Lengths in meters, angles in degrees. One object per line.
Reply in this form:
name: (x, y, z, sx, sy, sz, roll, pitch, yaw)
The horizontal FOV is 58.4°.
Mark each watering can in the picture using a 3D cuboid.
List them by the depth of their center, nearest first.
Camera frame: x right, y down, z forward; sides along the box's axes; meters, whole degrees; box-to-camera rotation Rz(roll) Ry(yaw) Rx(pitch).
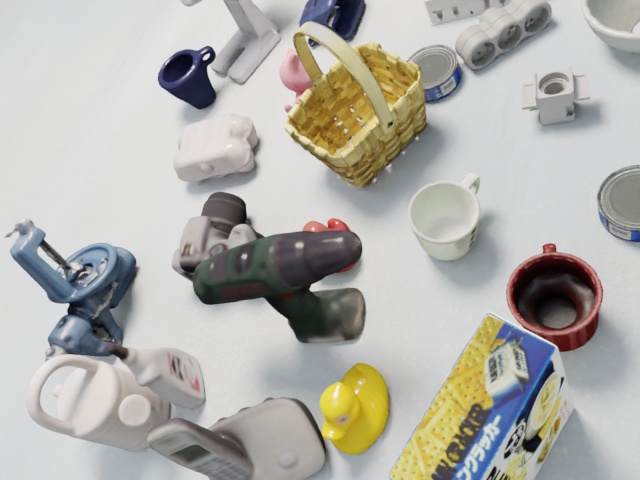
watering can: (-0.288, 0.209, 0.749, 0.172, 0.195, 0.101, -18, 57, 18)

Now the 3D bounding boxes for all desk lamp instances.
desk lamp: (-0.157, -0.434, 1.028, 0.117, 0.214, 0.203, 30, 80, 36)

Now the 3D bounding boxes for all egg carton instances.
egg carton: (-0.178, -0.152, 0.972, 0.150, 0.070, 0.107, -10, 59, 22)

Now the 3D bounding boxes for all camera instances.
camera: (-0.144, -0.007, 0.854, 0.142, 0.101, 0.137, -4, 62, 26)

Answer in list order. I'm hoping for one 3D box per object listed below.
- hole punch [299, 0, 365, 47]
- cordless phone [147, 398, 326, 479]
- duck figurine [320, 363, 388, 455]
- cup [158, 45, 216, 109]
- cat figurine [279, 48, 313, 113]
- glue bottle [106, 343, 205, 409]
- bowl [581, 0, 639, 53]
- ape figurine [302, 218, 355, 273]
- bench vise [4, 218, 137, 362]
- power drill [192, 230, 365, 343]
hole punch: (0.011, -0.411, 1.006, 0.100, 0.091, 0.109, 6, 67, 30)
cordless phone: (-0.089, 0.226, 0.642, 0.147, 0.186, 0.094, -29, 54, 10)
duck figurine: (0.032, 0.189, 0.663, 0.077, 0.086, 0.104, 9, 68, 31)
cup: (-0.227, -0.299, 1.064, 0.117, 0.095, 0.091, -36, 53, 5)
cat figurine: (-0.032, -0.243, 0.918, 0.067, 0.118, 0.128, -1, 63, 27)
glue bottle: (-0.216, 0.167, 0.748, 0.037, 0.174, 0.078, -32, 53, 8)
bowl: (0.428, -0.300, 0.739, 0.167, 0.075, 0.167, -12, 59, 21)
ape figurine: (0.007, 0.003, 0.776, 0.078, 0.092, 0.076, -43, 53, 0)
bench vise: (-0.369, 0.073, 0.851, 0.121, 0.220, 0.207, -20, 56, 17)
power drill: (-0.025, 0.056, 0.689, 0.229, 0.209, 0.075, -9, 60, 23)
